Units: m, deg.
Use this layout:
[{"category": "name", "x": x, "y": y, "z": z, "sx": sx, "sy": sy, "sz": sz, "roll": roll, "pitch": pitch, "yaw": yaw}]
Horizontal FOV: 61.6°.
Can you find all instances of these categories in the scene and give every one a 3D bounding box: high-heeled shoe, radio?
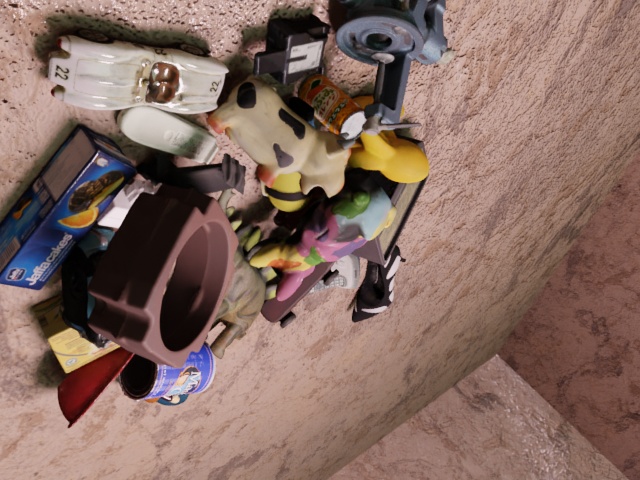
[{"category": "high-heeled shoe", "x": 0.126, "y": 0.112, "z": 1.339, "sx": 0.145, "sy": 0.086, "sz": 0.248, "roll": 15, "pitch": 113, "yaw": -51}, {"category": "radio", "x": 0.130, "y": -0.081, "z": 1.020, "sx": 0.229, "sy": 0.073, "sz": 0.131, "roll": -63, "pitch": 154, "yaw": -20}]

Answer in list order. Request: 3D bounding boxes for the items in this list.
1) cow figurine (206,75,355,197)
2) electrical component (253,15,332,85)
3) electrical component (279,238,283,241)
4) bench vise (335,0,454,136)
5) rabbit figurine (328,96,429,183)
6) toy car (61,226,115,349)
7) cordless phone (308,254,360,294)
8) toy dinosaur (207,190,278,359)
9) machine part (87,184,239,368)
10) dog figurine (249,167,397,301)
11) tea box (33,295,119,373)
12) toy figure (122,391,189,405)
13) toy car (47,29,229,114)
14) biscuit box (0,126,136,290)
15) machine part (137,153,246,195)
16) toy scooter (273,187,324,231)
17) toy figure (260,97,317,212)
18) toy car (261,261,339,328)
[{"category": "cow figurine", "x": -0.041, "y": -0.133, "z": 0.716, "sx": 0.127, "sy": 0.085, "sz": 0.194, "roll": -42, "pitch": 106, "yaw": 11}, {"category": "electrical component", "x": -0.045, "y": -0.245, "z": 0.705, "sx": 0.119, "sy": 0.048, "sz": 0.074, "roll": -26, "pitch": 145, "yaw": -29}, {"category": "electrical component", "x": -0.055, "y": 0.013, "z": 0.996, "sx": 0.063, "sy": 0.094, "sz": 0.021, "roll": 26, "pitch": 65, "yaw": -51}, {"category": "bench vise", "x": 0.104, "y": -0.253, "z": 0.755, "sx": 0.223, "sy": 0.129, "sz": 0.240, "roll": 22, "pitch": 73, "yaw": -51}, {"category": "rabbit figurine", "x": 0.102, "y": -0.159, "z": 0.870, "sx": 0.162, "sy": 0.173, "sz": 0.122, "roll": -6, "pitch": 137, "yaw": -53}, {"category": "toy car", "x": -0.276, "y": 0.054, "z": 0.709, "sx": 0.103, "sy": 0.109, "sz": 0.161, "roll": -14, "pitch": 110, "yaw": -49}, {"category": "cordless phone", "x": -0.011, "y": 0.060, "z": 1.116, "sx": 0.184, "sy": 0.089, "sz": 0.146, "roll": -17, "pitch": 145, "yaw": -8}, {"category": "toy dinosaur", "x": -0.152, "y": 0.067, "z": 0.924, "sx": 0.198, "sy": 0.105, "sz": 0.470, "roll": -42, "pitch": 158, "yaw": -22}, {"category": "machine part", "x": -0.190, "y": 0.047, "z": 0.682, "sx": 0.200, "sy": 0.087, "sz": 0.201, "roll": 78, "pitch": 29, "yaw": -65}, {"category": "dog figurine", "x": -0.002, "y": -0.003, "z": 0.839, "sx": 0.219, "sy": 0.108, "sz": 0.191, "roll": -39, "pitch": -179, "yaw": -9}, {"category": "tea box", "x": -0.319, "y": 0.111, "z": 0.801, "sx": 0.170, "sy": 0.068, "sz": 0.098, "roll": -25, "pitch": 143, "yaw": -27}, {"category": "toy figure", "x": -0.315, "y": 0.284, "z": 1.031, "sx": 0.154, "sy": 0.064, "sz": 0.058, "roll": 41, "pitch": 53, "yaw": -57}, {"category": "toy car", "x": -0.195, "y": -0.181, "z": 0.596, "sx": 0.201, "sy": 0.056, "sz": 0.073, "roll": -11, "pitch": 136, "yaw": -45}, {"category": "biscuit box", "x": -0.311, "y": -0.034, "z": 0.637, "sx": 0.202, "sy": 0.059, "sz": 0.062, "roll": -48, "pitch": 150, "yaw": 8}, {"category": "machine part", "x": -0.166, "y": -0.082, "z": 0.706, "sx": 0.084, "sy": 0.139, "sz": 0.039, "roll": 59, "pitch": 35, "yaw": -55}, {"category": "toy scooter", "x": -0.015, "y": -0.050, "z": 0.962, "sx": 0.135, "sy": 0.075, "sz": 0.183, "roll": -40, "pitch": 148, "yaw": -9}, {"category": "toy figure", "x": -0.045, "y": -0.122, "z": 0.820, "sx": 0.082, "sy": 0.089, "sz": 0.180, "roll": -15, "pitch": 143, "yaw": -29}, {"category": "toy car", "x": -0.045, "y": 0.090, "z": 1.067, "sx": 0.202, "sy": 0.089, "sz": 0.053, "roll": -47, "pitch": 175, "yaw": 21}]
